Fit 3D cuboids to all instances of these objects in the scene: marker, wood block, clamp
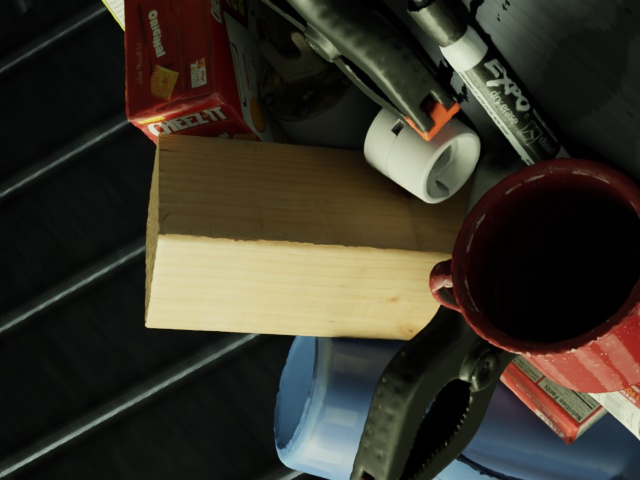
[{"bbox_3d":[0.077,-0.069,0.475,0.121,0.020,0.020,46,179,-30],"label":"marker"},{"bbox_3d":[-0.004,0.001,0.680,0.090,0.206,0.091,107,163,-46],"label":"wood block"},{"bbox_3d":[0.090,0.068,0.630,0.036,0.210,0.164,25,173,41],"label":"clamp"},{"bbox_3d":[0.005,-0.124,0.586,0.171,0.039,0.120,40,-177,9],"label":"clamp"}]

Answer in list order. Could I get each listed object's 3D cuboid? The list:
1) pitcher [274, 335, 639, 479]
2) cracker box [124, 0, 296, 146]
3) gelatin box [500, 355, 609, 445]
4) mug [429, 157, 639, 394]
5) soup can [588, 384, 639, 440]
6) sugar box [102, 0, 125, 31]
[{"bbox_3d":[0.098,0.132,0.737,0.242,0.145,0.149,15,149,-13],"label":"pitcher"},{"bbox_3d":[-0.063,-0.113,0.764,0.213,0.072,0.164,45,-146,-60],"label":"cracker box"},{"bbox_3d":[0.167,0.079,0.695,0.073,0.089,0.030,44,157,26],"label":"gelatin box"},{"bbox_3d":[0.108,0.023,0.495,0.117,0.093,0.081,-7,153,30],"label":"mug"},{"bbox_3d":[0.165,0.058,0.588,0.102,0.068,0.068,44,178,42],"label":"soup can"},{"bbox_3d":[-0.154,-0.232,0.806,0.176,0.048,0.093,57,-154,-25],"label":"sugar box"}]
